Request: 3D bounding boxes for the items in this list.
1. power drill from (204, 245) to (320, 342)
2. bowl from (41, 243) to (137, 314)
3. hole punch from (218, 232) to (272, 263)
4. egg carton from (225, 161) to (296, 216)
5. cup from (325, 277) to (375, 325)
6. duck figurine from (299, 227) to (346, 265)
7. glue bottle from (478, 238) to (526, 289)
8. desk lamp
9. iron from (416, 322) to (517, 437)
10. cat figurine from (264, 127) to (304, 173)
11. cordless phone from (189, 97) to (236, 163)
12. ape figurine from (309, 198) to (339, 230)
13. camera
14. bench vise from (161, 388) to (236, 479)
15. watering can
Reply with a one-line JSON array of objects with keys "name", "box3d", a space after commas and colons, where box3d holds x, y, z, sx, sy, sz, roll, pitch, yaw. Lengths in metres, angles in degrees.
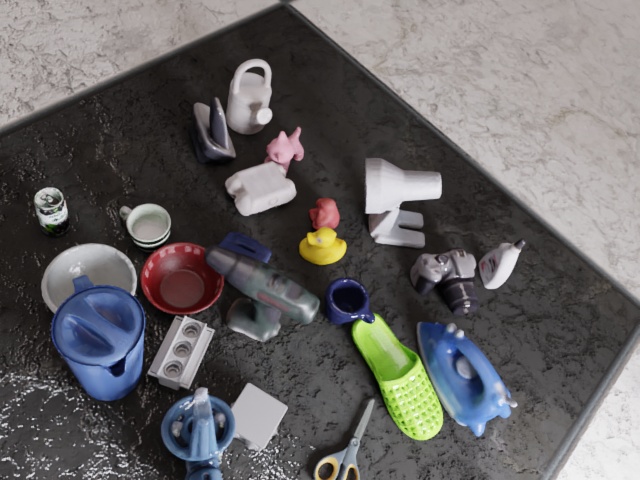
[{"name": "power drill", "box3d": [-0.121, 0.110, 1.092, 0.229, 0.208, 0.076, 22, 56, -1]}, {"name": "bowl", "box3d": [-0.435, 0.095, 1.093, 0.167, 0.074, 0.167, 7, 58, -11]}, {"name": "hole punch", "box3d": [-0.163, 0.032, 1.198, 0.108, 0.091, 0.101, 25, 56, 0]}, {"name": "egg carton", "box3d": [-0.134, -0.116, 1.310, 0.151, 0.069, 0.107, -23, 68, -26]}, {"name": "cup", "box3d": [0.058, 0.145, 1.190, 0.117, 0.095, 0.092, 38, 57, 9]}, {"name": "duck figurine", "box3d": [0.012, 0.005, 1.267, 0.105, 0.086, 0.077, 3, 59, -14]}, {"name": "glue bottle", "box3d": [0.420, 0.043, 1.307, 0.037, 0.173, 0.078, -2, 60, -16]}, {"name": "desk lamp", "box3d": [0.173, -0.088, 1.293, 0.203, 0.213, 0.118, 8, 58, -11]}, {"name": "iron", "box3d": [0.293, 0.253, 1.162, 0.119, 0.141, 0.258, -23, 68, -26]}, {"name": "cat figurine", "box3d": [-0.083, -0.219, 1.358, 0.067, 0.117, 0.128, 34, 57, 7]}, {"name": "cordless phone", "box3d": [-0.242, -0.276, 1.307, 0.094, 0.185, 0.147, -15, 65, -23]}, {"name": "ape figurine", "box3d": [0.012, -0.065, 1.306, 0.076, 0.092, 0.078, 29, 56, 3]}, {"name": "camera", "box3d": [0.295, 0.095, 1.283, 0.143, 0.100, 0.136, -4, 61, -18]}, {"name": "bench vise", "box3d": [-0.180, 0.333, 0.933, 0.122, 0.219, 0.207, -23, 68, -26]}, {"name": "watering can", "box3d": [-0.162, -0.347, 1.367, 0.172, 0.194, 0.101, 44, 58, 13]}]
